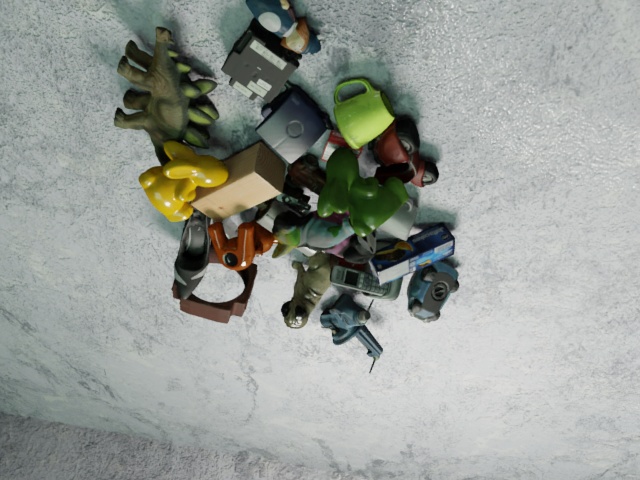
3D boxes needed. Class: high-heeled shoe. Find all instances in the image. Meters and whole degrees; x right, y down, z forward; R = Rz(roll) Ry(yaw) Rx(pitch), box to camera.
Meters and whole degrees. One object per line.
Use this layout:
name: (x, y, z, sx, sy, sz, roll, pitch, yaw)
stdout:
high-heeled shoe: (-0.309, 0.016, 1.326, 0.086, 0.248, 0.145, 7, 163, -16)

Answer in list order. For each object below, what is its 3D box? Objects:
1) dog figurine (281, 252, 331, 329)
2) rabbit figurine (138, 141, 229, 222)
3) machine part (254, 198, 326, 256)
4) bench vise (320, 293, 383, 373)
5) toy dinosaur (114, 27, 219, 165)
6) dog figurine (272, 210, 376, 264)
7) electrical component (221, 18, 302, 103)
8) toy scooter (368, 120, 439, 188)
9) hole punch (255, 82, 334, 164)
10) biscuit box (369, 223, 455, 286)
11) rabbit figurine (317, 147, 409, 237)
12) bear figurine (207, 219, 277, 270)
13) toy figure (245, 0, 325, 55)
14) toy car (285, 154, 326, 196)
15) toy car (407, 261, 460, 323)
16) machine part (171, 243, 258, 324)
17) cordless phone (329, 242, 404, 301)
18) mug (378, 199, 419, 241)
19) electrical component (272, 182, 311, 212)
dog figurine: (-0.017, 0.132, 1.407, 0.121, 0.191, 0.172, 25, 137, -15)
rabbit figurine: (-0.286, -0.140, 1.149, 0.173, 0.122, 0.162, -15, 146, 8)
machine part: (-0.073, -0.033, 1.318, 0.243, 0.079, 0.079, 33, 136, -24)
bench vise: (0.111, 0.261, 1.564, 0.240, 0.129, 0.224, 50, 138, -13)
toy dinosaur: (-0.314, -0.253, 1.107, 0.198, 0.105, 0.471, 16, 151, -11)
dog figurine: (-0.003, -0.004, 1.221, 0.219, 0.108, 0.191, -18, 133, 25)
electrical component: (-0.115, -0.325, 1.004, 0.115, 0.058, 0.134, 34, 136, -21)
toy scooter: (0.154, -0.165, 1.109, 0.135, 0.075, 0.183, -12, 139, 29)
hole punch: (-0.056, -0.231, 1.077, 0.116, 0.092, 0.142, -29, 122, 34)
biscuit box: (0.216, 0.032, 1.261, 0.203, 0.063, 0.059, -23, 139, -7)
rabbit figurine: (0.063, -0.099, 1.085, 0.170, 0.159, 0.121, 52, 154, -10)
bear figurine: (-0.175, -0.007, 1.322, 0.120, 0.196, 0.131, 3, 114, 22)
toy figure: (-0.060, -0.373, 0.936, 0.154, 0.058, 0.064, 37, 173, -28)
toy car: (0.014, -0.116, 1.219, 0.202, 0.053, 0.089, 33, 133, -21)
toy car: (0.277, 0.126, 1.385, 0.109, 0.161, 0.103, 25, -177, -24)
machine part: (-0.280, 0.112, 1.443, 0.201, 0.201, 0.087, 17, 142, -6)
cordless phone: (0.114, 0.066, 1.320, 0.184, 0.146, 0.089, 16, 167, -19)
mug: (0.164, -0.059, 1.223, 0.107, 0.081, 0.109, 18, 145, 11)
electrical component: (-0.069, -0.098, 1.248, 0.102, 0.078, 0.045, 21, 120, -6)
